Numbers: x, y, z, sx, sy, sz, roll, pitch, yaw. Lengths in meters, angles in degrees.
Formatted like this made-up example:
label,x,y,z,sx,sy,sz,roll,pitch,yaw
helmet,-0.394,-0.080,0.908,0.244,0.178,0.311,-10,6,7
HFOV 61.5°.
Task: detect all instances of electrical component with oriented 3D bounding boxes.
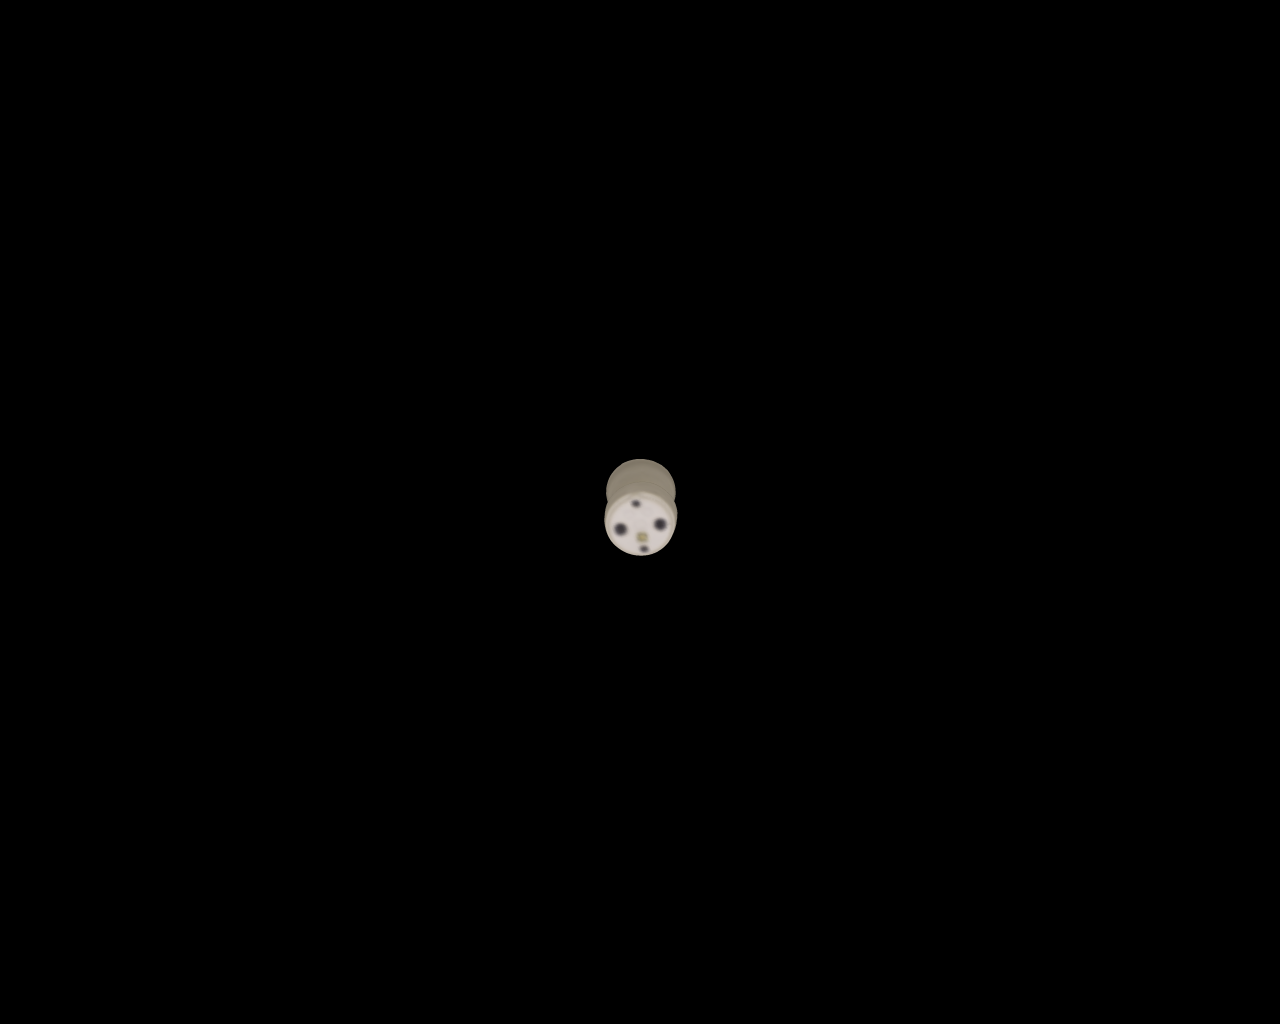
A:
label,x,y,z,sx,sy,sz,roll,pitch,yaw
electrical component,0.001,-0.003,0.650,0.045,0.044,0.055,0,24,0
